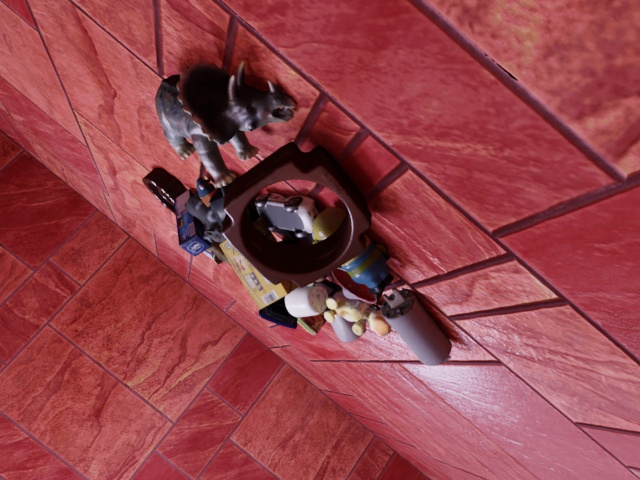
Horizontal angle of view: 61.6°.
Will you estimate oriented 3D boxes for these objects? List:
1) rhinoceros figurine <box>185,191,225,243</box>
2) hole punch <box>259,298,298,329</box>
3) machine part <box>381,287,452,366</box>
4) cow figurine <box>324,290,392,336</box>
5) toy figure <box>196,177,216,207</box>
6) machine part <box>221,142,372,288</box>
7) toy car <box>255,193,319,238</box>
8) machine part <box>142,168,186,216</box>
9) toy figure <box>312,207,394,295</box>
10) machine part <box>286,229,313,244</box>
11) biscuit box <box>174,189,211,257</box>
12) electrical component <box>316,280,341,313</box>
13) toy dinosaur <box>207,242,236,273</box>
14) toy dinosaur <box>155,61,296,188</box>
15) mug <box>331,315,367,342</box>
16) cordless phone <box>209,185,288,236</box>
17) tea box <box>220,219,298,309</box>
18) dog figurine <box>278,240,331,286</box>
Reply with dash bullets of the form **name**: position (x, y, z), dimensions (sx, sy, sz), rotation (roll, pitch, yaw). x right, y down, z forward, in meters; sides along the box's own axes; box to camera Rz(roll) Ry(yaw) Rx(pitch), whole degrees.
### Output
- **rhinoceros figurine**: position (-0.261, -0.050, 1.365), dimensions (0.190, 0.112, 0.073), rotation (44, 160, 9)
- **hole punch**: position (-0.104, 0.177, 1.425), dimensions (0.142, 0.092, 0.116), rotation (18, 172, -9)
- **machine part**: position (0.198, 0.181, 1.098), dimensions (0.079, 0.079, 0.243), rotation (12, 148, 53)
- **cow figurine**: position (0.101, 0.166, 1.238), dimensions (0.168, 0.098, 0.068), rotation (19, 122, 29)
- **toy figure**: position (-0.242, -0.091, 1.305), dimensions (0.154, 0.058, 0.064), rotation (38, 180, -4)
- **machine part**: position (-0.037, -0.037, 0.850), dimensions (0.201, 0.201, 0.087), rotation (48, -160, -25)
- **toy car**: position (-0.066, -0.053, 1.072), dimensions (0.202, 0.056, 0.073), rotation (12, 131, 54)
- **machine part**: position (-0.440, -0.137, 1.579), dimensions (0.179, 0.056, 0.179), rotation (35, 161, 14)
- **toy figure**: position (0.063, 0.016, 0.969), dimensions (0.180, 0.082, 0.089), rotation (47, 142, -4)
- **machine part**: position (-0.002, -0.003, 1.098), dimensions (0.139, 0.039, 0.084), rotation (16, 157, 31)
- **biscuit box**: position (-0.343, -0.047, 1.438), dimensions (0.062, 0.059, 0.203), rotation (47, -165, -43)
- **electrical component**: position (0.022, 0.148, 1.354), dimensions (0.119, 0.075, 0.047), rotation (30, 161, 34)
- **toy dinosaur**: position (-0.152, 0.068, 1.461), dimensions (0.472, 0.105, 0.198), rotation (27, 166, 18)
- **toy dinosaur**: position (-0.208, -0.214, 0.895), dimensions (0.405, 0.131, 0.191), rotation (25, 146, 45)
- **mug**: position (0.068, 0.205, 1.394), dimensions (0.110, 0.081, 0.107), rotation (15, 142, 59)
- **cordless phone**: position (-0.141, -0.062, 1.197), dimensions (0.184, 0.089, 0.146), rotation (21, 156, 15)
- **tea box**: position (-0.127, 0.052, 1.158), dimensions (0.098, 0.068, 0.169), rotation (-29, 90, 33)
- **dog figurine**: position (-0.081, 0.047, 1.233), dimensions (0.191, 0.108, 0.219), rotation (19, 171, -32)
